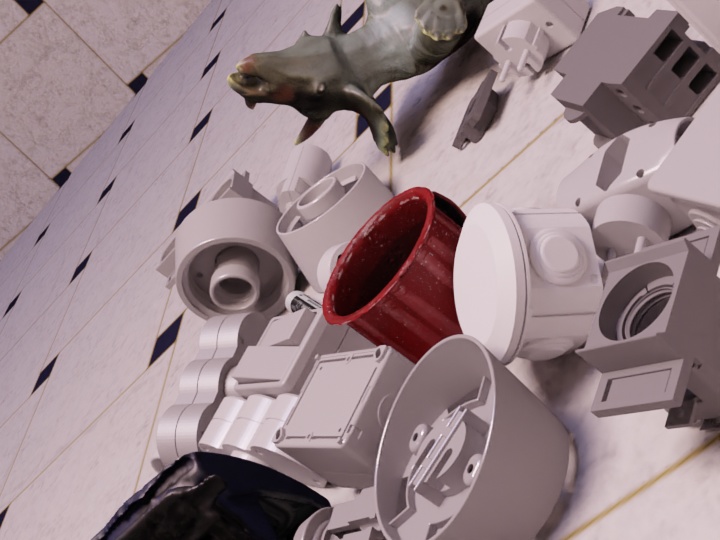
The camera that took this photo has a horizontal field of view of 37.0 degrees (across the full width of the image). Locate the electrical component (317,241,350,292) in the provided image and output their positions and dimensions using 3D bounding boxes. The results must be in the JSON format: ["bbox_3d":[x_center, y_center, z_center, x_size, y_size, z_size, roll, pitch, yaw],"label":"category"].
[{"bbox_3d":[0.000,0.000,0.765,0.055,0.045,0.045,-15,43,59],"label":"electrical component"}]

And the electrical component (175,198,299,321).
[{"bbox_3d":[-0.104,0.000,0.901,0.108,0.108,0.060,-42,30,27],"label":"electrical component"}]

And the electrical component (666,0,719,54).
[{"bbox_3d":[0.199,-0.154,0.503,0.109,0.109,0.056,-44,20,23],"label":"electrical component"}]

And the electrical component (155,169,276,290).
[{"bbox_3d":[-0.144,-0.034,1.095,0.121,0.063,0.078,-45,22,21],"label":"electrical component"}]

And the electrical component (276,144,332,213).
[{"bbox_3d":[-0.055,-0.076,1.001,0.043,0.043,0.081,-36,27,37],"label":"electrical component"}]

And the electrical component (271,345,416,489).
[{"bbox_3d":[0.001,0.086,0.604,0.096,0.061,0.061,-15,43,58],"label":"electrical component"}]

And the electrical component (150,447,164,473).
[{"bbox_3d":[-0.136,0.139,0.840,0.040,0.040,0.046,-28,27,48],"label":"electrical component"}]

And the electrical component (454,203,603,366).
[{"bbox_3d":[0.080,0.007,0.531,0.080,0.051,0.080,178,90,-75],"label":"electrical component"}]

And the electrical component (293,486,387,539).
[{"bbox_3d":[-0.001,0.142,0.545,0.055,0.048,0.066,-24,35,39],"label":"electrical component"}]

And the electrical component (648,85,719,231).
[{"bbox_3d":[0.184,-0.050,0.452,0.099,0.048,0.100,-53,21,-1],"label":"electrical component"}]

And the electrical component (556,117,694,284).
[{"bbox_3d":[0.135,-0.027,0.527,0.077,0.043,0.079,-27,33,50],"label":"electrical component"}]

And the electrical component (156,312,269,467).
[{"bbox_3d":[-0.093,0.090,0.812,0.074,0.052,0.138,-7,44,29],"label":"electrical component"}]

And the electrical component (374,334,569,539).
[{"bbox_3d":[0.047,0.088,0.500,0.099,0.064,0.099,-44,23,23],"label":"electrical component"}]

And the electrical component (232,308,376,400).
[{"bbox_3d":[-0.042,0.066,0.726,0.096,0.061,0.061,-14,44,59],"label":"electrical component"}]

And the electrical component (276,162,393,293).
[{"bbox_3d":[-0.018,-0.038,0.870,0.099,0.064,0.099,-33,20,14],"label":"electrical component"}]

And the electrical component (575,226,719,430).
[{"bbox_3d":[0.127,0.027,0.428,0.042,0.064,0.081,-19,40,54],"label":"electrical component"}]

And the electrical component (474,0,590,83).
[{"bbox_3d":[0.119,-0.166,0.774,0.066,0.047,0.076,-25,35,51],"label":"electrical component"}]

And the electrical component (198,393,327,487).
[{"bbox_3d":[-0.066,0.124,0.696,0.138,0.052,0.073,-13,44,59],"label":"electrical component"}]
